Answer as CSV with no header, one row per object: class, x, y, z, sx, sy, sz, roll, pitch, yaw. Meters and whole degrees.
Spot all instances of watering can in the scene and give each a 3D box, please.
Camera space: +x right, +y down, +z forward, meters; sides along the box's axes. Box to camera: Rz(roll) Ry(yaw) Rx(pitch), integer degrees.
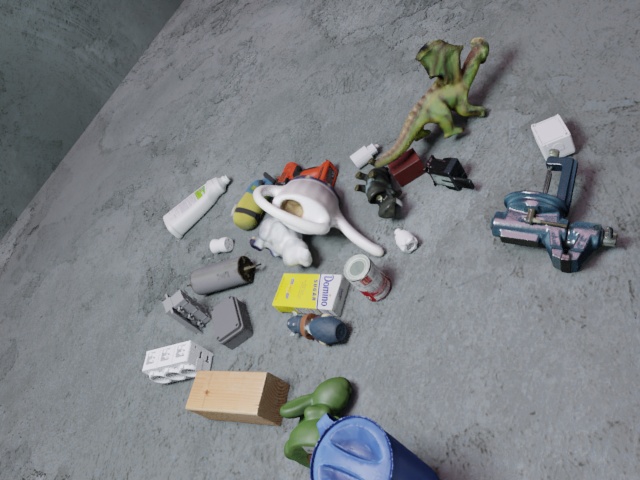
watering can,0.004,-0.065,1.292,0.348,0.102,0.228,23,26,2

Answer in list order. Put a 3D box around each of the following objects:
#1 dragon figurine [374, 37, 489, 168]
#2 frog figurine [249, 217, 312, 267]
dragon figurine,0.272,-0.359,1.238,0.414,0.238,0.123,-34,37,-19
frog figurine,-0.079,0.003,1.302,0.159,0.135,0.124,6,55,48
